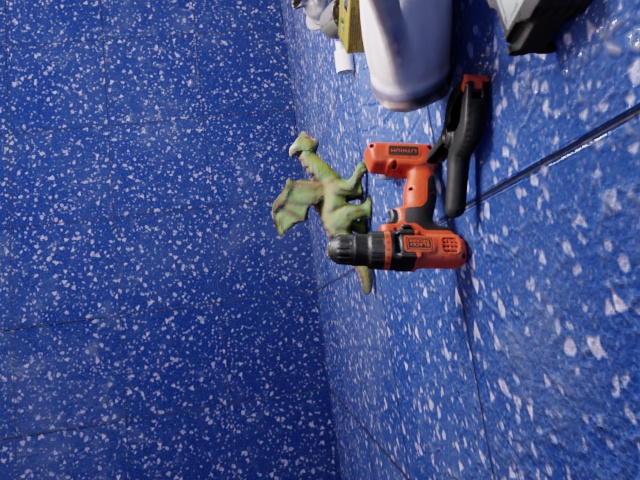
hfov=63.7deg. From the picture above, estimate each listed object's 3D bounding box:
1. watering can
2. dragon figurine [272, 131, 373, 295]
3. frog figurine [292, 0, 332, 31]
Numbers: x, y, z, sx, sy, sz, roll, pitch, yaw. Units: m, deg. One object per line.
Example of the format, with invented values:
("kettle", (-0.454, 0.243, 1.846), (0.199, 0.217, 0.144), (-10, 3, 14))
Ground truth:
("watering can", (0.088, -0.243, 0.568), (0.356, 0.104, 0.219), (-65, -30, -49))
("dragon figurine", (0.004, -0.062, 1.238), (0.122, 0.243, 0.411), (161, 105, -78))
("frog figurine", (0.001, -0.635, 1.412), (0.157, 0.121, 0.140), (33, -152, -49))
